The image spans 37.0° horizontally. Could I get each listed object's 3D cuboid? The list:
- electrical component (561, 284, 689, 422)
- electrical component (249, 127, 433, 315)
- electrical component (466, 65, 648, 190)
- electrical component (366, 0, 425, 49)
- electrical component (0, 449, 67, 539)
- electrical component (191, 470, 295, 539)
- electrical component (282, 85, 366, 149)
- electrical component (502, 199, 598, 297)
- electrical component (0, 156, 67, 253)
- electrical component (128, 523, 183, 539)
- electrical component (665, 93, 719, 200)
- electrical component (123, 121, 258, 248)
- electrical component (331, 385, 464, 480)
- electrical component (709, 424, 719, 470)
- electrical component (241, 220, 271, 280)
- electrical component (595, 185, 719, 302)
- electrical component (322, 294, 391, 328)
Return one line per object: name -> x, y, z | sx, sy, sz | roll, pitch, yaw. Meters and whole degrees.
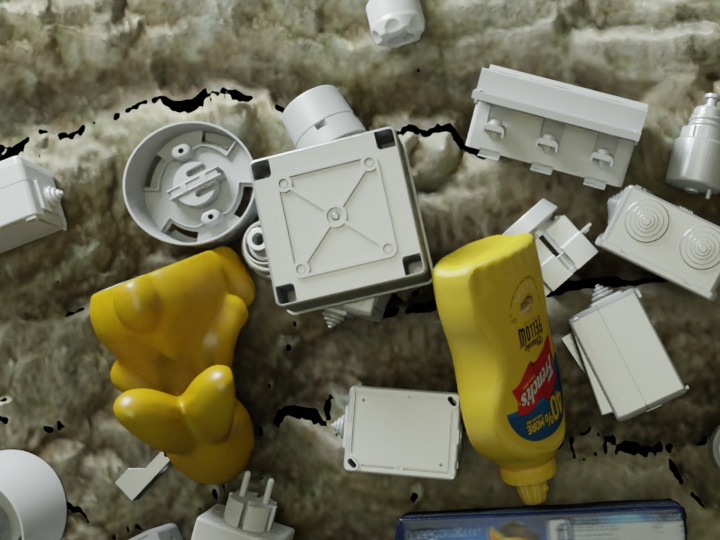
electrical component -> 0.184, 0.058, 0.774 | 0.061, 0.062, 0.096 | -26, 79, 5
electrical component -> -0.012, -0.033, 0.755 | 0.109, 0.056, 0.108 | -13, 81, 7
electrical component -> 0.145, -0.106, 0.799 | 0.121, 0.079, 0.063 | 17, 107, 11
electrical component -> 0.025, -0.209, 0.843 | 0.043, 0.043, 0.062 | -14, 80, 7
electrical component -> -0.287, 0.197, 0.843 | 0.099, 0.064, 0.099 | 2, 96, 16
electrical component -> -0.084, 0.189, 0.802 | 0.066, 0.047, 0.076 | 16, 94, 11
electrical component -> -0.028, -0.110, 0.834 | 0.055, 0.055, 0.047 | -31, 75, 4
electrical component -> 0.140, -0.019, 0.800 | 0.066, 0.048, 0.055 | -42, 86, 2
electrical component -> -0.285, -0.054, 0.864 | 0.096, 0.062, 0.061 | -20, 80, 6
electrical component -> -0.151, 0.242, 0.807 | 0.050, 0.056, 0.089 | -27, 79, 5
electrical component -> 0.252, -0.091, 0.793 | 0.040, 0.040, 0.078 | 14, 85, 11
electrical component -> -0.127, -0.064, 0.838 | 0.099, 0.064, 0.099 | -1, 83, 9
electrical component -> 0.028, 0.118, 0.791 | 0.096, 0.061, 0.061 | 3, 83, 10
electrical component -> 0.271, 0.126, 0.754 | 0.045, 0.055, 0.045 | -1, 83, 9
electrical component -> -0.070, -0.019, 0.824 | 0.048, 0.062, 0.048 | -1, 83, 9
electrical component -> 0.219, -0.022, 0.761 | 0.100, 0.100, 0.048 | 28, 101, 12
electrical component -> 0.000, 0.000, 0.811 | 0.061, 0.062, 0.096 | 16, 85, 11
